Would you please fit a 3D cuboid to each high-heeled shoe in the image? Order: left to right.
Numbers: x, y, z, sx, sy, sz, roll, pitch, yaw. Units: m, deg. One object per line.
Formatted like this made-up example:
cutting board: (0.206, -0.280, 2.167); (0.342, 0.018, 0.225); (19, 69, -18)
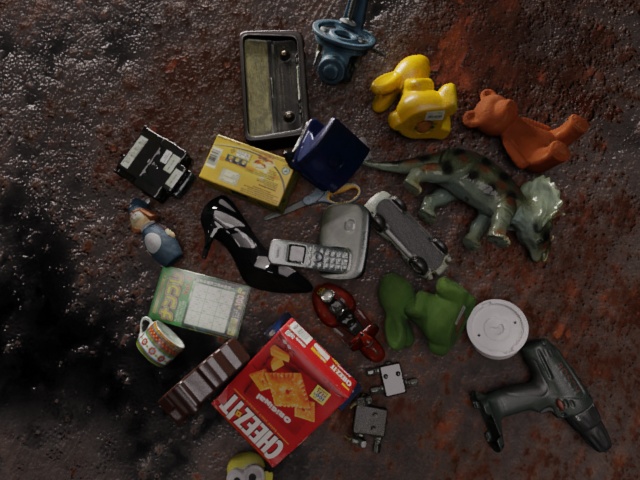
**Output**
high-heeled shoe: (-0.119, 0.009, 1.045); (0.249, 0.086, 0.145); (22, 57, -11)

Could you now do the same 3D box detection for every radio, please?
radio: (-0.088, -0.298, 1.077); (0.131, 0.073, 0.229); (-4, 82, -1)

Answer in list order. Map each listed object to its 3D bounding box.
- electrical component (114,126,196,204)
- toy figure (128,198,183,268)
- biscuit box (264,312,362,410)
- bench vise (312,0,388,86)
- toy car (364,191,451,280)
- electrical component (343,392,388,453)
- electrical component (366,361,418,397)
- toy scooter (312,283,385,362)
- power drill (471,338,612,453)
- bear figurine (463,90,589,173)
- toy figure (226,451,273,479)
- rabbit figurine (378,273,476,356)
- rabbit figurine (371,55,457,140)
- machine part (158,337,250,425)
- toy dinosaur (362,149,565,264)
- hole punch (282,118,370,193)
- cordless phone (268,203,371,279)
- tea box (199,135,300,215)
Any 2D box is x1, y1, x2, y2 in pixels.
electrical component: (-0.318, -0.140, 1.061); (0.134, 0.058, 0.115); (35, 85, 4)
toy figure: (-0.326, -0.019, 1.043); (0.064, 0.058, 0.154); (-37, 83, -12)
biscuit box: (-0.012, 0.224, 1.007); (0.203, 0.059, 0.063); (44, 84, 5)
bench vise: (0.058, -0.403, 1.007); (0.129, 0.240, 0.224); (26, 40, 10)
toy car: (0.169, -0.010, 1.046); (0.073, 0.056, 0.202); (-42, 85, -13)
electrical component: (0.086, 0.338, 0.998); (0.078, 0.045, 0.102); (15, 82, 3)
electrical component: (0.137, 0.262, 1.021); (0.094, 0.021, 0.063); (-11, 81, -1)
toy scooter: (0.054, 0.151, 0.981); (0.075, 0.135, 0.184); (-42, 83, -4)
power drill: (0.399, 0.313, 0.987); (0.207, 0.086, 0.232); (-23, 81, 0)
bear figurine: (0.391, -0.224, 1.045); (0.196, 0.132, 0.120); (44, 68, 0)
toy figure: (-0.124, 0.472, 0.960); (0.082, 0.089, 0.180); (-13, 92, -29)
rabbit figurine: (0.183, 0.131, 1.006); (0.170, 0.121, 0.159); (25, 95, 30)
rabbit figurine: (0.184, -0.290, 1.073); (0.162, 0.121, 0.173); (-6, 68, 8)
machine part: (-0.200, 0.245, 0.951); (0.179, 0.179, 0.056); (-41, 87, -6)
toy dinosaur: (0.292, -0.102, 1.030); (0.405, 0.131, 0.192); (38, 68, 8)
hole punch: (0.018, -0.159, 1.009); (0.142, 0.092, 0.116); (35, 73, -37)
cordless phone: (-0.002, -0.004, 1.009); (0.184, 0.089, 0.146); (8, 82, -11)
tea box: (-0.135, -0.127, 1.048); (0.170, 0.068, 0.098); (23, 82, 7)
